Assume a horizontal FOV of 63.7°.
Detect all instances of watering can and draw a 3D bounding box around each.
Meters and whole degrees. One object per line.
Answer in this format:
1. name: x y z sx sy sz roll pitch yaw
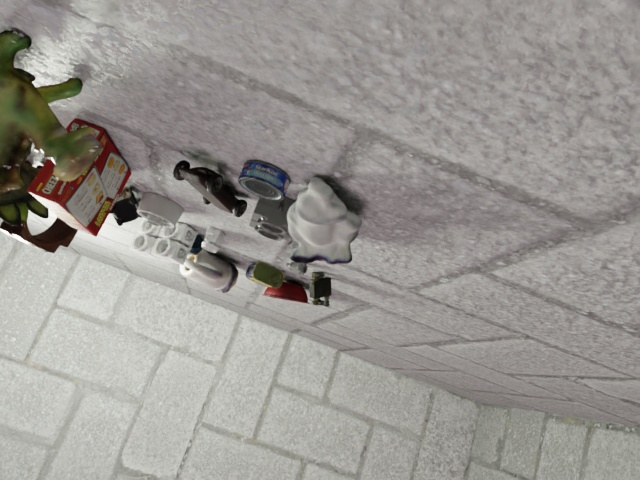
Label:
1. watering can: -0.404 0.081 1.716 0.222 0.104 0.349 30 174 -31

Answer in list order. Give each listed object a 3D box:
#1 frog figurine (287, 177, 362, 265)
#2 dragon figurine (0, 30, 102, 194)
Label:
1. frog figurine: 0.003 -0.045 0.887 0.138 0.124 0.156 17 128 36
2. dragon figurine: -0.493 -0.166 0.725 0.410 0.247 0.120 5 161 4
